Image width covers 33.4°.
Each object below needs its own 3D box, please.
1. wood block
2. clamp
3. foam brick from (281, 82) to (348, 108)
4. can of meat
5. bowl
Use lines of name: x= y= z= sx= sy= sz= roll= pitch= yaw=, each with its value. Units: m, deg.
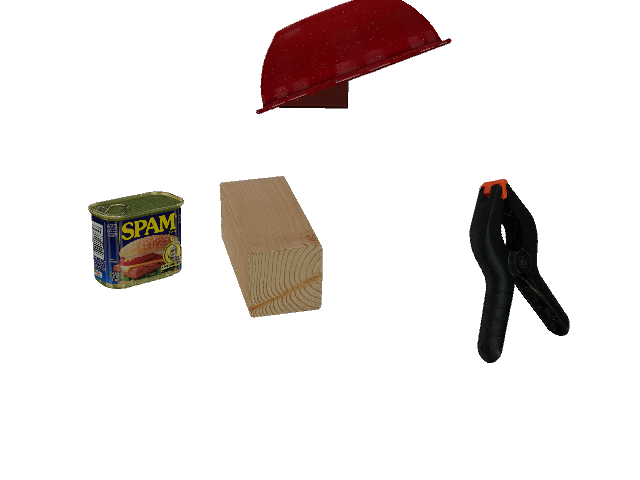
wood block: x=-0.065 y=0.003 z=1.348 sx=0.090 sy=0.090 sz=0.206 roll=-6 pitch=28 yaw=-13
clamp: x=0.175 y=0.031 z=1.017 sx=0.120 sy=0.171 sz=0.039 roll=-25 pitch=7 yaw=-43
foam brick: x=-0.014 y=-0.168 z=1.139 sx=0.078 sy=0.051 sz=0.053 roll=-2 pitch=12 yaw=-19
can of meat: x=-0.199 y=-0.001 z=1.163 sx=0.101 sy=0.084 sz=0.058 roll=-15 pitch=25 yaw=-39
bowl: x=0.016 y=-0.151 z=0.830 sx=0.162 sy=0.055 sz=0.162 roll=-20 pitch=7 yaw=2
